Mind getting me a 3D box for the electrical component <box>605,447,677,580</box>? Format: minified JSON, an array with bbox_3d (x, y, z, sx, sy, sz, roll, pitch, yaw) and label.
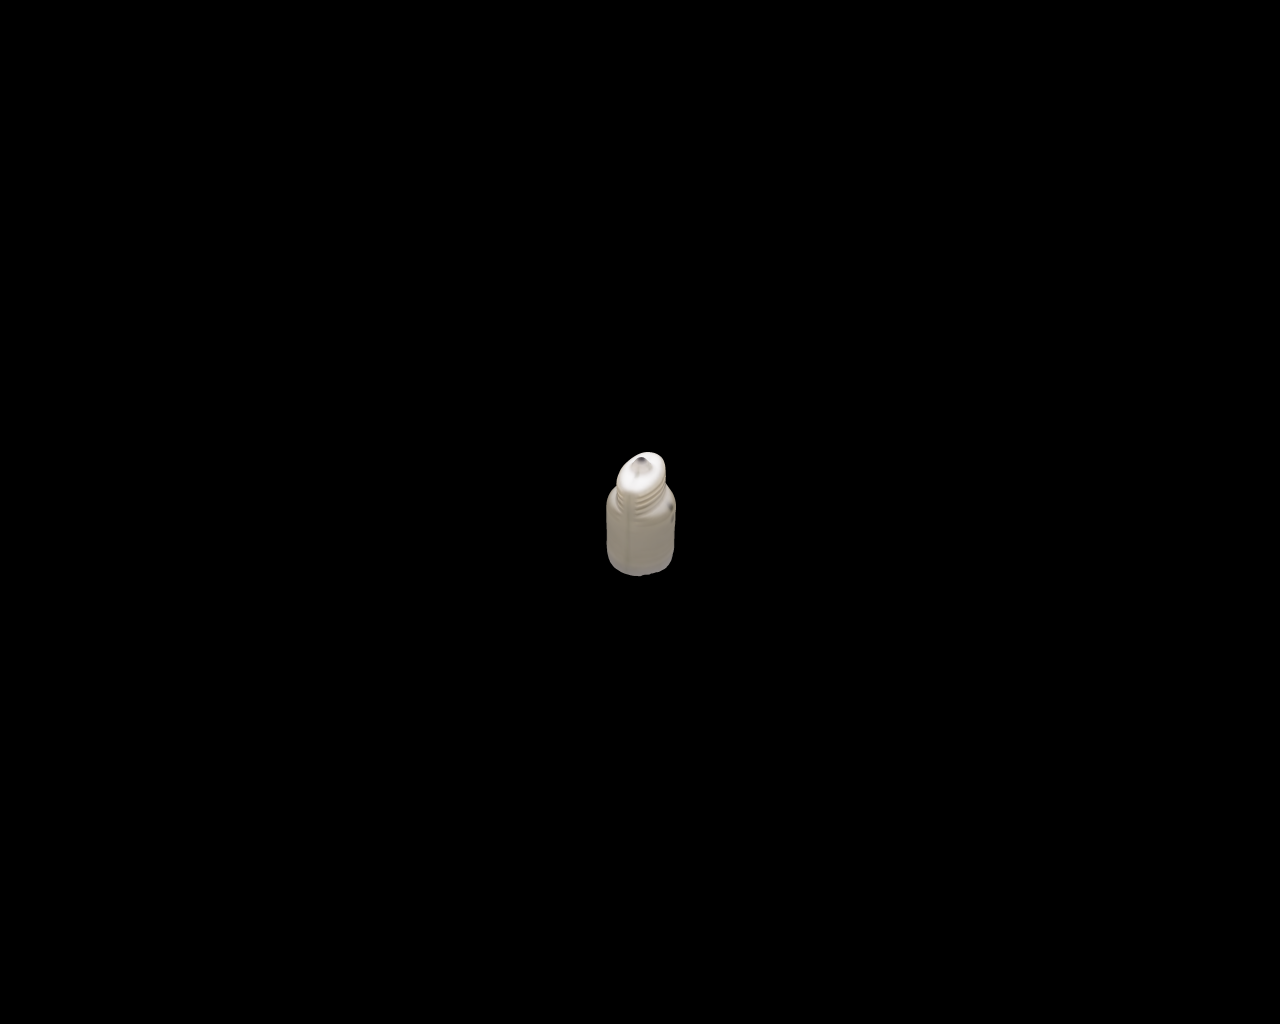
[{"bbox_3d":[0.001,-0.003,0.650,0.043,0.080,0.043,0,42,0],"label":"electrical component"}]
